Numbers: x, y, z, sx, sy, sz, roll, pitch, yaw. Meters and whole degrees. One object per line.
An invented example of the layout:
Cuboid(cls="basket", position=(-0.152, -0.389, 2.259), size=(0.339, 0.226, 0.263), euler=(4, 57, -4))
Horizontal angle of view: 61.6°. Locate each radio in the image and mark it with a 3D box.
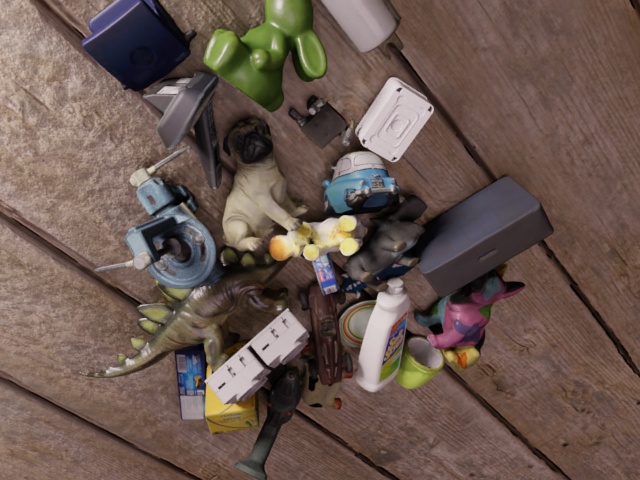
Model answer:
Cuboid(cls="radio", position=(0.281, -0.010, 0.969), size=(0.230, 0.131, 0.073), euler=(-32, 121, 12))

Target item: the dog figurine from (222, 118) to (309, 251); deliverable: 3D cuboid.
Cuboid(cls="dog figurine", position=(-0.128, -0.090, 0.895), size=(0.172, 0.121, 0.190), euler=(-28, 107, 7))

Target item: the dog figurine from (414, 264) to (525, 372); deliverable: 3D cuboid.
Cuboid(cls="dog figurine", position=(0.318, 0.148, 1.092), size=(0.219, 0.109, 0.191), euler=(-39, 118, 13))

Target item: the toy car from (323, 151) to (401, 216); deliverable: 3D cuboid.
Cuboid(cls="toy car", position=(0.064, -0.096, 0.894), size=(0.109, 0.162, 0.103), euler=(-5, 86, -16))

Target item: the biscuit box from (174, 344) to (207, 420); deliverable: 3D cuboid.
Cuboid(cls="biscuit box", position=(-0.264, 0.284, 1.120), size=(0.059, 0.063, 0.202), euler=(0, 121, -7))

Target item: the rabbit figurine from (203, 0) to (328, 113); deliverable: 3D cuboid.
Cuboid(cls="rabbit figurine", position=(-0.062, -0.279, 0.764), size=(0.159, 0.121, 0.170), euler=(33, 98, -18))

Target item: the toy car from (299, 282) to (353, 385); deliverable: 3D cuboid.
Cuboid(cls="toy car", position=(0.013, 0.182, 1.050), size=(0.089, 0.053, 0.202), euler=(-6, 88, -14))

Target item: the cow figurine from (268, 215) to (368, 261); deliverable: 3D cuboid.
Cuboid(cls="cow figurine", position=(-0.003, -0.005, 0.947), size=(0.167, 0.098, 0.068), euler=(-9, 96, 18))

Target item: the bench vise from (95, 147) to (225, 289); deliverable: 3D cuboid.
Cuboid(cls="bench vise", position=(-0.236, -0.013, 0.822), size=(0.129, 0.240, 0.223), euler=(-20, 98, 10))

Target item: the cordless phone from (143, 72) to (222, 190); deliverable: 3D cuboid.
Cuboid(cls="cordless phone", position=(-0.186, -0.147, 0.806), size=(0.089, 0.147, 0.184), euler=(-6, 118, 3))

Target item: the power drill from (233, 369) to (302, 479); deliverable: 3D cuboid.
Cuboid(cls="power drill", position=(-0.103, 0.381, 1.103), size=(0.086, 0.207, 0.232), euler=(18, 152, 2))

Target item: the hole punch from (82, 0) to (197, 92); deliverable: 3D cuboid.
Cuboid(cls="hole punch", position=(-0.256, -0.276, 0.755), size=(0.142, 0.092, 0.115), euler=(-33, 124, 9))

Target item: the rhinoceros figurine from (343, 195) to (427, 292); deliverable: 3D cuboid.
Cuboid(cls="rhinoceros figurine", position=(0.124, 0.004, 0.970), size=(0.190, 0.112, 0.073), euler=(-49, 131, 9))

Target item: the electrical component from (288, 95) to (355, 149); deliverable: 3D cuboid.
Cuboid(cls="electrical component", position=(0.009, -0.190, 0.869), size=(0.078, 0.045, 0.102), euler=(-37, 120, 13))

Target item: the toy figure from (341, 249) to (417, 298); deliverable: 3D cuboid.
Cuboid(cls="toy figure", position=(0.112, 0.059, 1.033), size=(0.154, 0.064, 0.057), euler=(-27, 166, 14))

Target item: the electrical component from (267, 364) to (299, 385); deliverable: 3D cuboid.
Cuboid(cls="electrical component", position=(-0.094, 0.283, 1.166), size=(0.094, 0.021, 0.063), euler=(-8, 122, 1))

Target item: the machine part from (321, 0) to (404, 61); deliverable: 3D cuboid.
Cuboid(cls="machine part", position=(0.037, -0.352, 0.752), size=(0.079, 0.079, 0.243), euler=(-37, 120, 15))

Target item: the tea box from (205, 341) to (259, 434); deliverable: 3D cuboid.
Cuboid(cls="tea box", position=(-0.173, 0.290, 1.071), size=(0.098, 0.170, 0.068), euler=(-8, 129, -5))

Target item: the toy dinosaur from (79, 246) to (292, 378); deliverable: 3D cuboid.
Cuboid(cls="toy dinosaur", position=(-0.222, 0.136, 0.992), size=(0.471, 0.105, 0.198), euler=(-41, 104, 0))

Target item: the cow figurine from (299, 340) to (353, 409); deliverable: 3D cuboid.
Cuboid(cls="cow figurine", position=(0.002, 0.274, 1.142), size=(0.127, 0.086, 0.194), euler=(4, 122, -17))
